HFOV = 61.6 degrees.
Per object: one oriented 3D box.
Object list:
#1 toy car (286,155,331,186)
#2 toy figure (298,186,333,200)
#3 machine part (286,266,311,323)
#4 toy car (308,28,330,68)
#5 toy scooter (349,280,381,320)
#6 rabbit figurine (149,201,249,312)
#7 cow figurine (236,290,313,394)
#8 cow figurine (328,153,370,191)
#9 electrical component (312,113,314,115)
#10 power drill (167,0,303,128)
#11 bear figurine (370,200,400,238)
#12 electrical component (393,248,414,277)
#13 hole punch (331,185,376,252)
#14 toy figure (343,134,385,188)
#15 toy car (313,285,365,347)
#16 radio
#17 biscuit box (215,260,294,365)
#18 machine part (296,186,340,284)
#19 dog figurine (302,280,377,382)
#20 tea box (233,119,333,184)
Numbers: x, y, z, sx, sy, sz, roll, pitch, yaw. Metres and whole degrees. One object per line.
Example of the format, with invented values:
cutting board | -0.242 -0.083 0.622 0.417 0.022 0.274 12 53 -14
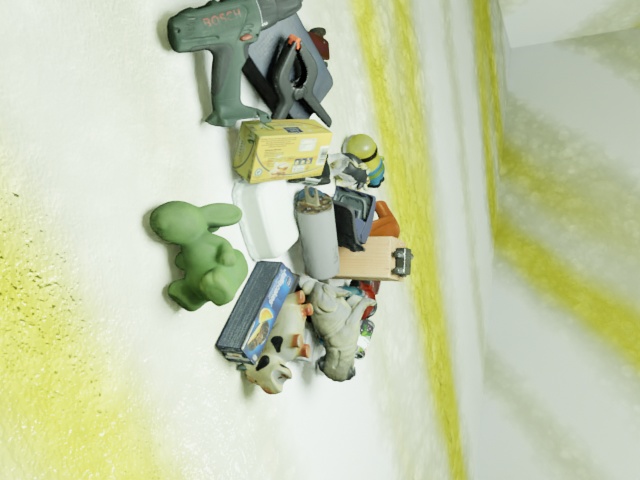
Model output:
toy car | -0.032 -0.158 1.170 0.201 0.056 0.073 -4 87 -62
toy figure | 0.001 -0.085 1.226 0.154 0.058 0.064 16 82 -64
machine part | -0.053 0.121 1.152 0.138 0.039 0.084 58 37 -41
toy car | -0.044 -0.420 1.147 0.202 0.053 0.089 -11 95 -56
toy scooter | 0.106 0.110 1.382 0.135 0.075 0.184 32 73 -51
rabbit figurine | -0.185 0.003 0.844 0.170 0.121 0.159 58 48 -22
cow figurine | -0.084 0.200 1.034 0.085 0.127 0.195 55 31 -47
cow figurine | 0.085 -0.165 1.333 0.167 0.098 0.068 26 62 -58
electrical component | -0.032 -0.243 1.178 0.078 0.045 0.102 -40 124 -56
power drill | -0.126 -0.297 0.893 0.232 0.086 0.207 -15 125 -23
bear figurine | 0.105 -0.027 1.379 0.196 0.132 0.120 0 128 -32
electrical component | 0.180 0.049 1.154 0.094 0.021 0.063 8 83 -61
hole punch | 0.055 -0.049 1.148 0.092 0.142 0.115 -37 135 -40
toy figure | 0.124 -0.208 1.409 0.180 0.089 0.082 51 40 -45
toy car | 0.030 0.173 1.250 0.103 0.109 0.161 28 76 -33
radio | -0.072 -0.340 1.033 0.131 0.073 0.229 -53 141 -10
biscuit box | -0.118 0.131 1.011 0.059 0.063 0.203 62 40 -42
machine part | -0.002 -0.003 1.113 0.079 0.079 0.242 -53 144 -47
dog figurine | 0.016 0.193 1.134 0.121 0.172 0.190 155 -45 -80
tea box | -0.069 -0.168 1.002 0.169 0.068 0.098 -9 130 -38
